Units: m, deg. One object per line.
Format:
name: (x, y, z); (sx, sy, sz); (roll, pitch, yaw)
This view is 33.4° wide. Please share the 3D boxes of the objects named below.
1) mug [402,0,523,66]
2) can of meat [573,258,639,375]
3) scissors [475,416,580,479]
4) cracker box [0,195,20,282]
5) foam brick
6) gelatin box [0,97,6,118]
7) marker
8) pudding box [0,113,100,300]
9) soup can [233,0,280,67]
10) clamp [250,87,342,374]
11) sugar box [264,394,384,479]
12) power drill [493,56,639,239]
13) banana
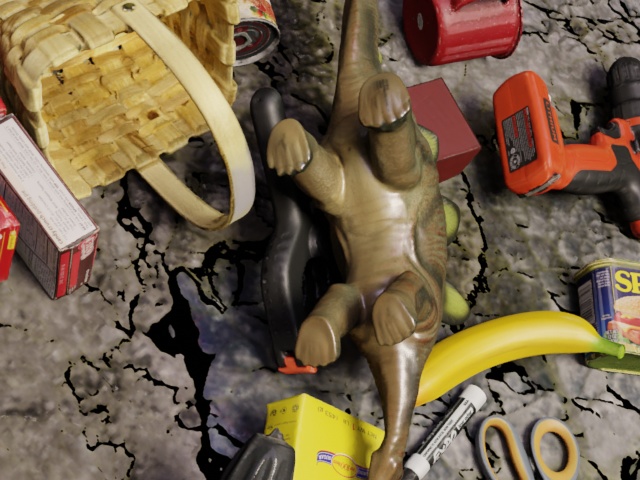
mug: (0.132, -0.208, 0.975); (0.081, 0.117, 0.093); (-14, 89, -19)
can of meat: (0.272, 0.068, 0.913); (0.102, 0.058, 0.084); (8, 65, -15)
scissors: (0.190, 0.223, 0.829); (0.096, 0.016, 0.202); (-20, 72, -26)
cracker box: (-0.335, -0.021, 0.707); (0.213, 0.072, 0.164); (-21, 63, -40)
foam brick: (0.096, -0.093, 0.937); (0.051, 0.053, 0.078); (-18, 72, -26)
gelatin box: (-0.264, -0.100, 0.798); (0.030, 0.089, 0.073); (-21, 72, -27)
marker: (0.089, 0.159, 0.826); (0.020, 0.020, 0.121); (43, 59, 5)
pudding box: (-0.208, -0.022, 0.777); (0.039, 0.090, 0.113); (-35, 78, -29)
soup can: (-0.080, -0.212, 0.930); (0.068, 0.069, 0.102); (-7, 66, -22)
clamp: (-0.006, 0.001, 0.840); (0.164, 0.036, 0.210); (17, 70, -58)
sugar box: (-0.004, 0.205, 0.738); (0.093, 0.048, 0.176); (30, 52, -35)
power drill: (0.245, -0.097, 0.962); (0.187, 0.057, 0.184); (7, 65, -31)
banana: (0.142, 0.090, 0.856); (0.197, 0.070, 0.037); (-13, 109, -15)
